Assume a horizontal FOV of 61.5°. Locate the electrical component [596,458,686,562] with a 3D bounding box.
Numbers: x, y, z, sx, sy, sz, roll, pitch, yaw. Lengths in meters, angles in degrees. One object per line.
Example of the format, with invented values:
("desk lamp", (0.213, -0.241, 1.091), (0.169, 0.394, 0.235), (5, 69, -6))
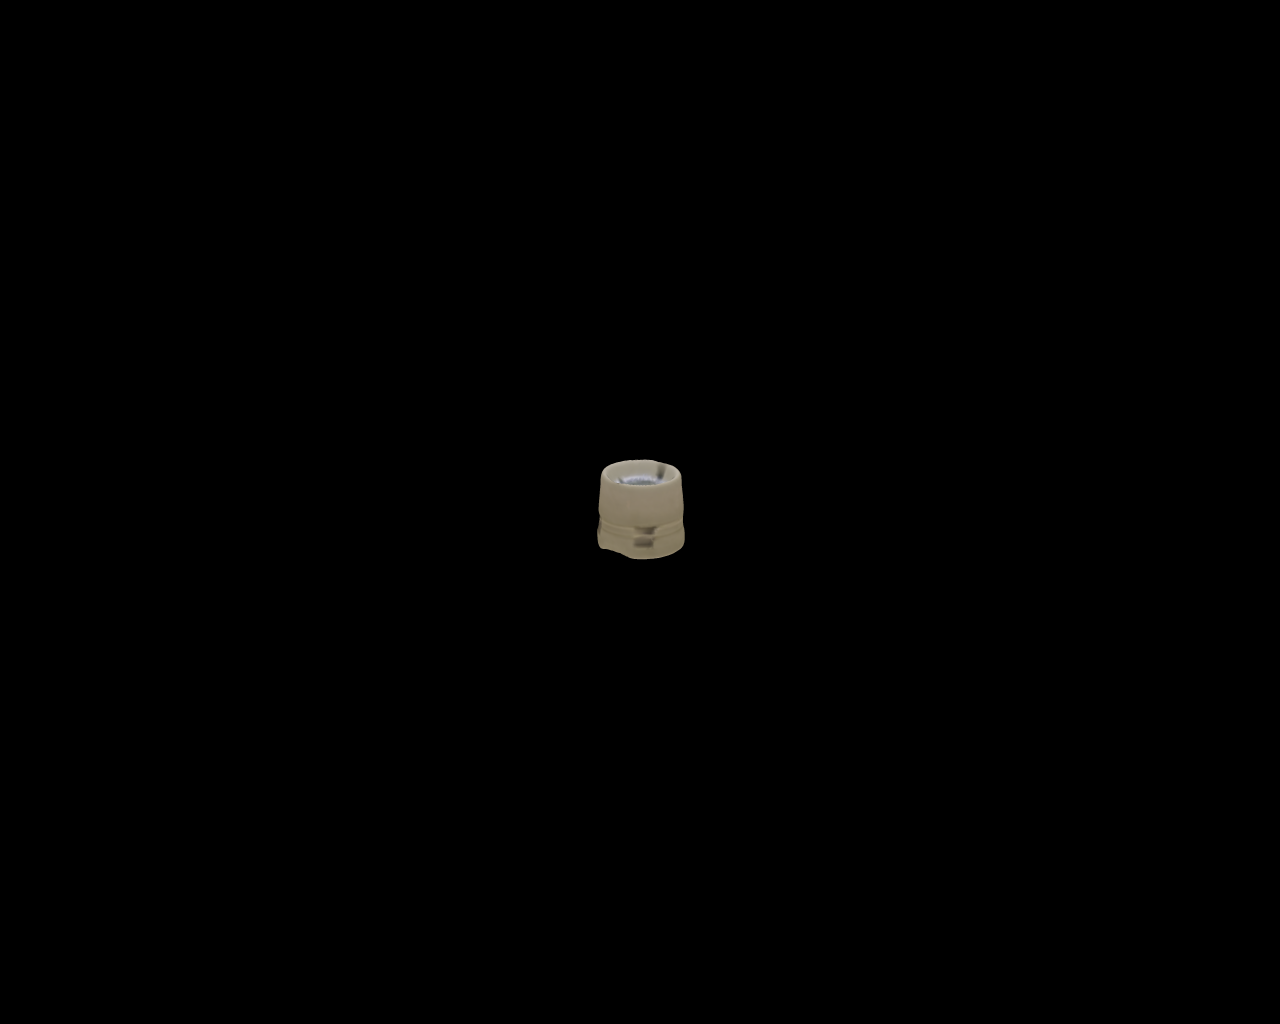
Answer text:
("electrical component", (0.001, -0.003, 0.650), (0.055, 0.047, 0.055), (0, 22, 0))
